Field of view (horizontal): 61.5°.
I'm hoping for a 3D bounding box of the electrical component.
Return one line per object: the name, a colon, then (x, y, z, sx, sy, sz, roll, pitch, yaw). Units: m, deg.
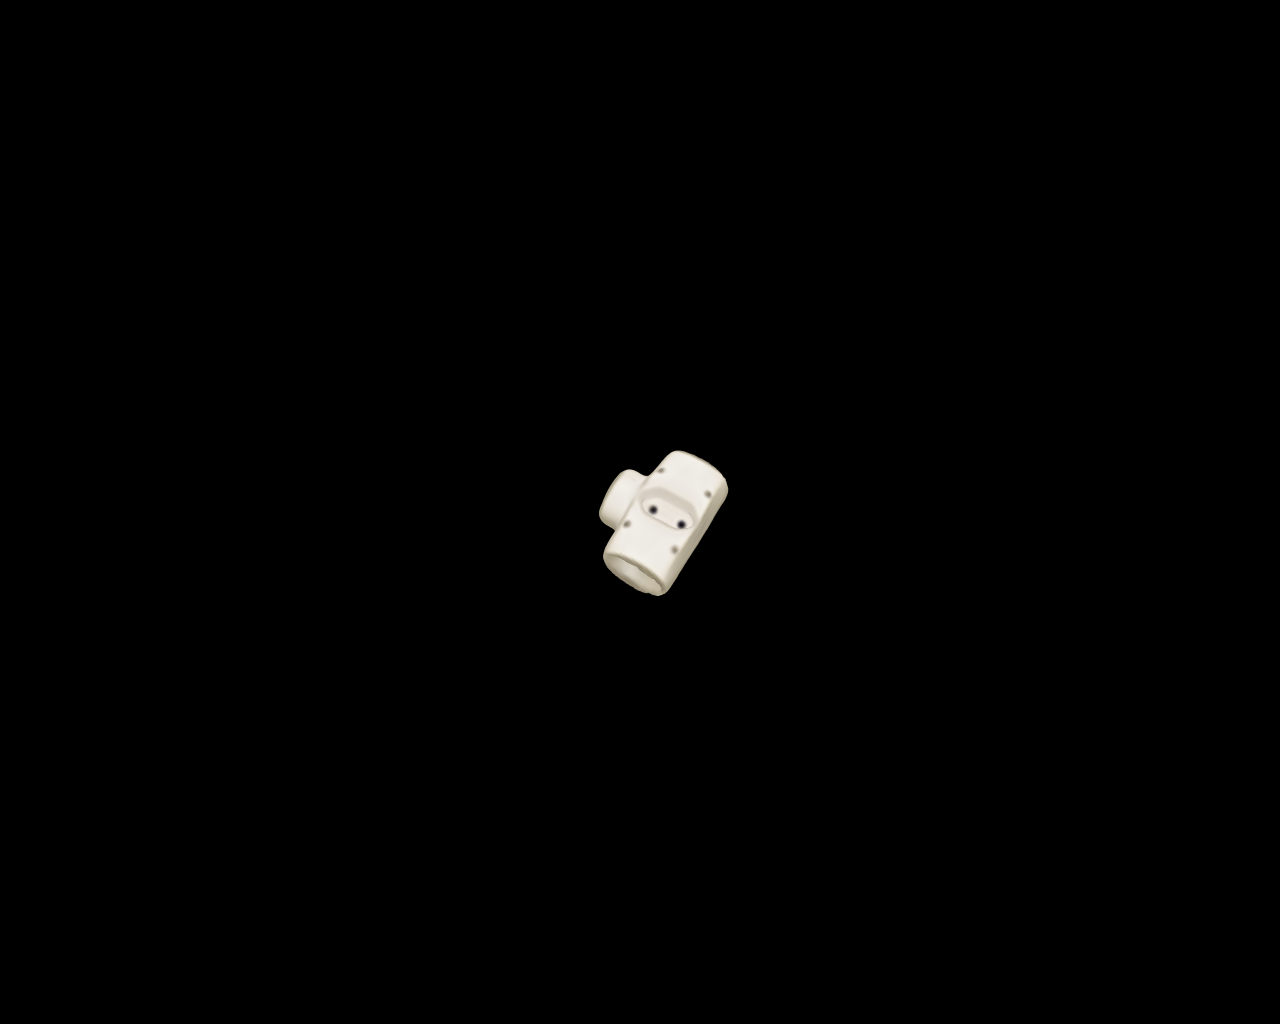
electrical component: (0.001, -0.003, 0.650, 0.079, 0.077, 0.043, 30, -19, 12)
